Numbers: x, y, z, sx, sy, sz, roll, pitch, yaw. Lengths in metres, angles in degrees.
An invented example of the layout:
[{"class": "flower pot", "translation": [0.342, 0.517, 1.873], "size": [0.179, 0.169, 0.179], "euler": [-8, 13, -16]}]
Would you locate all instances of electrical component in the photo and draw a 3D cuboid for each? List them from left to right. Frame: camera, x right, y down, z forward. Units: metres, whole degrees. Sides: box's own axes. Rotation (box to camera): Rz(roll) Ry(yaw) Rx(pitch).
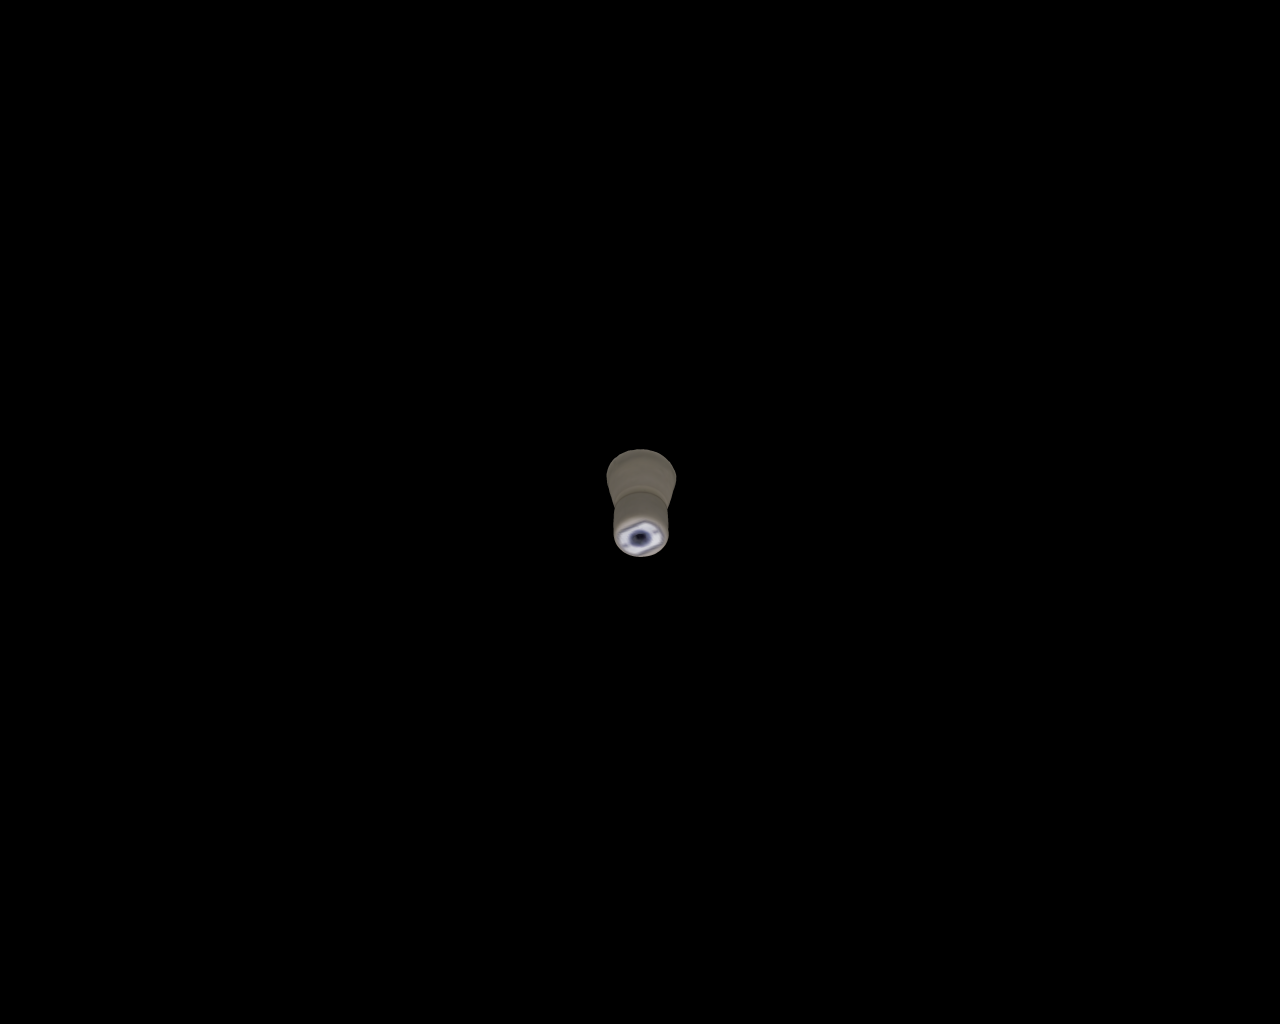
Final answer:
[{"class": "electrical component", "translation": [0.001, -0.003, 0.650], "size": [0.044, 0.044, 0.065], "euler": [0, 38, 0]}]
